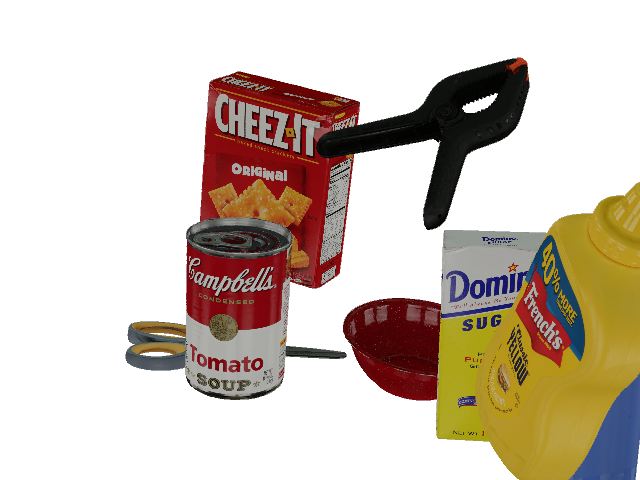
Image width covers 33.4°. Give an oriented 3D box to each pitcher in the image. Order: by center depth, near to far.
[{"bbox_3d":[0.327,0.190,1.314,0.149,0.243,0.144,4,15,21],"label":"pitcher"}]

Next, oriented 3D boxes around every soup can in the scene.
[{"bbox_3d":[-0.055,0.043,0.693,0.068,0.102,0.068,3,20,-1],"label":"soup can"}]

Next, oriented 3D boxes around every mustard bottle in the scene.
[{"bbox_3d":[0.141,0.043,0.582,0.058,0.096,0.192,5,-45,-12],"label":"mustard bottle"}]

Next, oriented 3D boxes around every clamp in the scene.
[{"bbox_3d":[0.122,-0.098,0.987,0.209,0.036,0.165,-32,48,-13],"label":"clamp"}]

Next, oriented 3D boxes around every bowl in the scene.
[{"bbox_3d":[0.101,0.121,1.126,0.162,0.055,0.162,5,24,-3],"label":"bowl"}]

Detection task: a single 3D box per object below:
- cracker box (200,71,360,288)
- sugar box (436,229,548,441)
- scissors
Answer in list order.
[{"bbox_3d":[-0.052,-0.068,1.218,0.164,0.214,0.072,17,26,24],"label":"cracker box"},{"bbox_3d":[0.144,0.081,0.885,0.093,0.176,0.048,1,22,6],"label":"sugar box"},{"bbox_3d":[-0.085,0.102,0.955,0.202,0.016,0.096,8,18,14],"label":"scissors"}]
